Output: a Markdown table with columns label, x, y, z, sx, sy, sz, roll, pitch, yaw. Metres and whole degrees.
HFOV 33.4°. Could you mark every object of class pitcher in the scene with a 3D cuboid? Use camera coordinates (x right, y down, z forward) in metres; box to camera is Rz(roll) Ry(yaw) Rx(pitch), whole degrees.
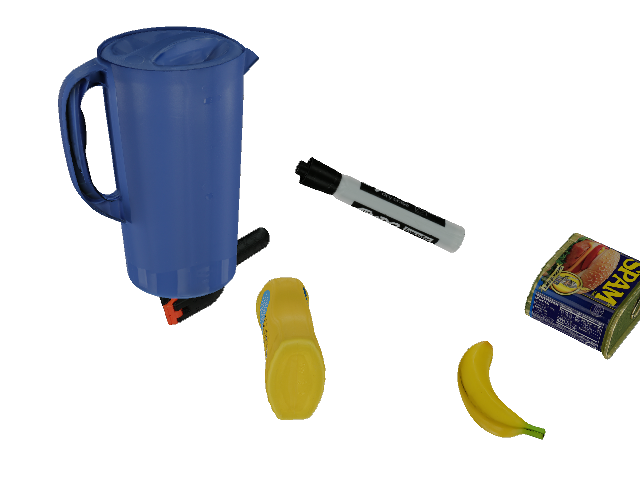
| label | x | y | z | sx | sy | sz | roll | pitch | yaw |
| --- | --- | --- | --- | --- | --- | --- | --- | --- | --- |
| pitcher | -0.145 | -0.069 | 1.001 | 0.149 | 0.243 | 0.144 | 8 | 28 | 13 |

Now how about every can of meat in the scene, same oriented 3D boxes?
| label | x | y | z | sx | sy | sz | roll | pitch | yaw |
| --- | --- | --- | --- | --- | --- | --- | --- | --- | --- |
| can of meat | 0.245 | 0.046 | 0.960 | 0.084 | 0.057 | 0.101 | 27 | 47 | 27 |

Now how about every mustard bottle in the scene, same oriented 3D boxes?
| label | x | y | z | sx | sy | sz | roll | pitch | yaw |
| --- | --- | --- | --- | --- | --- | --- | --- | --- | --- |
| mustard bottle | -0.035 | 0.093 | 1.100 | 0.058 | 0.096 | 0.191 | -3 | 27 | -7 |

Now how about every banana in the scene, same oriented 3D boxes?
| label | x | y | z | sx | sy | sz | roll | pitch | yaw |
| --- | --- | --- | --- | --- | --- | --- | --- | --- | --- |
| banana | 0.193 | 0.174 | 1.239 | 0.069 | 0.037 | 0.198 | 10 | 25 | -16 |

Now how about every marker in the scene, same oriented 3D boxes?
| label | x | y | z | sx | sy | sz | roll | pitch | yaw |
| --- | --- | --- | --- | --- | --- | --- | --- | --- | --- |
| marker | 0.039 | -0.024 | 0.702 | 0.121 | 0.020 | 0.020 | 24 | -6 | -13 |

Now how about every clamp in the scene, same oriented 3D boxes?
| label | x | y | z | sx | sy | sz | roll | pitch | yaw |
| --- | --- | --- | --- | --- | --- | --- | --- | --- | --- |
| clamp | -0.130 | 0.033 | 1.248 | 0.120 | 0.039 | 0.171 | -6 | 38 | 18 |
